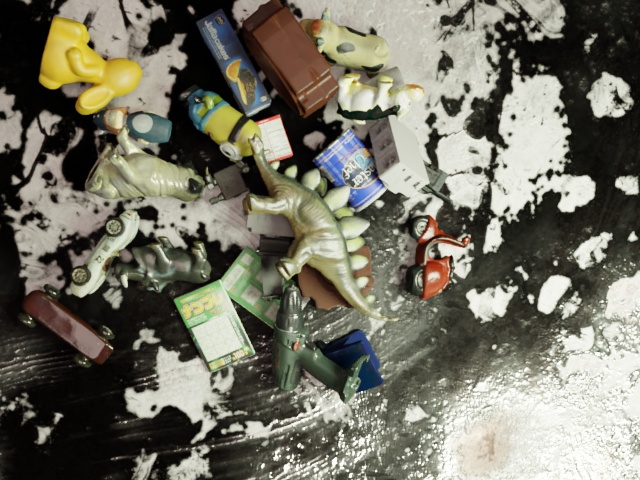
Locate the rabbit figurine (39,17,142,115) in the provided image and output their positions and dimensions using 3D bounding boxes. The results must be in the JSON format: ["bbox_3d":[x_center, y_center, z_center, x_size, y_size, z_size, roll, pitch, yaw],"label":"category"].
[{"bbox_3d":[-0.433,-0.322,1.025,0.173,0.122,0.162,13,86,-27],"label":"rabbit figurine"}]

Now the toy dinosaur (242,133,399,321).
[{"bbox_3d":[-0.002,-0.003,1.054,0.198,0.105,0.470,-32,105,-12],"label":"toy dinosaur"}]

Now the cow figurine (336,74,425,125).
[{"bbox_3d":[0.115,-0.267,1.047,0.168,0.068,0.098,12,118,13],"label":"cow figurine"}]

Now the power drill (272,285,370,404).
[{"bbox_3d":[-0.008,0.226,1.092,0.207,0.086,0.231,21,112,17],"label":"power drill"}]

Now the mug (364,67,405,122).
[{"bbox_3d":[0.126,-0.290,1.116,0.107,0.081,0.109,-17,106,7],"label":"mug"}]

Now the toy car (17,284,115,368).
[{"bbox_3d":[-0.510,0.175,1.088,0.202,0.053,0.089,37,79,-5],"label":"toy car"}]

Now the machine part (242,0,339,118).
[{"bbox_3d":[-0.059,-0.335,1.022,0.087,0.201,0.201,-36,98,0],"label":"machine part"}]

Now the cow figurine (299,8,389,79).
[{"bbox_3d":[0.045,-0.388,1.068,0.195,0.127,0.085,14,90,-10],"label":"cow figurine"}]

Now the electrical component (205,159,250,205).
[{"bbox_3d":[-0.190,-0.123,1.104,0.102,0.045,0.078,-19,96,-5],"label":"electrical component"}]

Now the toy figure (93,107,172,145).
[{"bbox_3d":[-0.376,-0.231,1.068,0.154,0.057,0.064,10,55,-6],"label":"toy figure"}]

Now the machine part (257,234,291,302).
[{"bbox_3d":[-0.096,0.060,1.122,0.084,0.039,0.139,9,77,-22],"label":"machine part"}]

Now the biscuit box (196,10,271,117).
[{"bbox_3d":[-0.172,-0.351,1.078,0.063,0.059,0.202,-29,98,-3],"label":"biscuit box"}]

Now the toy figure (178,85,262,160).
[{"bbox_3d":[-0.196,-0.236,1.064,0.180,0.082,0.089,46,112,7],"label":"toy figure"}]

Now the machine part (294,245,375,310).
[{"bbox_3d":[0.029,0.064,1.136,0.179,0.056,0.179,0,90,-9],"label":"machine part"}]

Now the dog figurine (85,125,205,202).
[{"bbox_3d":[-0.348,-0.110,1.071,0.190,0.172,0.121,33,48,-31],"label":"dog figurine"}]

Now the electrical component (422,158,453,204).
[{"bbox_3d":[0.239,-0.126,1.141,0.119,0.075,0.047,31,91,-4],"label":"electrical component"}]

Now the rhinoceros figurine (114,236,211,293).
[{"bbox_3d":[-0.319,0.052,1.095,0.190,0.073,0.112,0,107,-9],"label":"rhinoceros figurine"}]

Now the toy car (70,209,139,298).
[{"bbox_3d":[-0.427,0.025,1.074,0.056,0.073,0.201,36,90,-5],"label":"toy car"}]

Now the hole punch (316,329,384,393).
[{"bbox_3d":[0.067,0.268,1.151,0.116,0.092,0.142,-28,101,0],"label":"hole punch"}]

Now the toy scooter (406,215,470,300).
[{"bbox_3d":[0.258,0.038,1.160,0.135,0.075,0.183,2,90,-8],"label":"toy scooter"}]
